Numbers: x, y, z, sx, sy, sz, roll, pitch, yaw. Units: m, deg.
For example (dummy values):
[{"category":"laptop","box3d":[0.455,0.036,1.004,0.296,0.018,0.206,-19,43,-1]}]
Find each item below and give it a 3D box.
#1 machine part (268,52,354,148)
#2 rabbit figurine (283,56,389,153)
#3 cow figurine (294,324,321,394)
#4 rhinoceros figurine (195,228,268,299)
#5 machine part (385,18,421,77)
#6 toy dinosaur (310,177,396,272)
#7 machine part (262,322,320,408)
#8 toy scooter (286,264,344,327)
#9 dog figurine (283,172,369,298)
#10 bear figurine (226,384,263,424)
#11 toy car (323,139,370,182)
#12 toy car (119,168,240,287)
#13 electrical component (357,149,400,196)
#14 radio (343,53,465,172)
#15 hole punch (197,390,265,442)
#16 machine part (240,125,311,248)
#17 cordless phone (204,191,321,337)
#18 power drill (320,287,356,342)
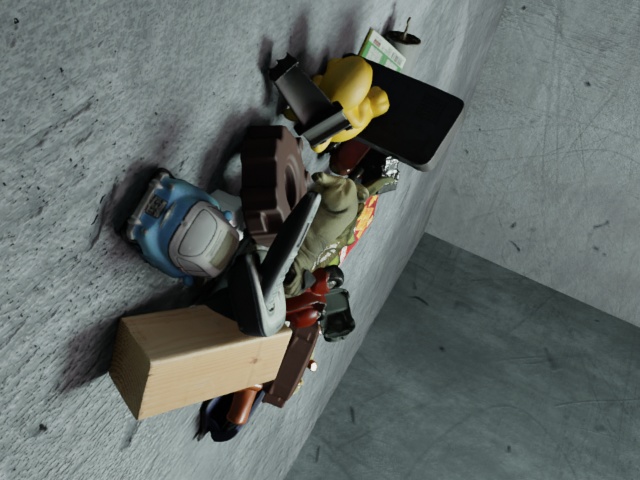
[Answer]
[{"category":"machine part","box3d":[-0.018,-0.186,0.729,0.138,0.084,0.039,50,30,-39]},{"category":"rabbit figurine","box3d":[0.023,-0.217,0.816,0.162,0.122,0.173,-39,-179,-10]},{"category":"cow figurine","box3d":[-0.065,0.300,1.387,0.085,0.127,0.195,17,80,-34]},{"category":"rhinoceros figurine","box3d":[-0.134,0.067,0.820,0.190,0.073,0.112,-68,166,6]},{"category":"machine part","box3d":[0.154,-0.345,1.136,0.079,0.079,0.243,-47,156,-49]},{"category":"toy dinosaur","box3d":[0.016,-0.020,1.076,0.471,0.105,0.198,-40,160,-23]},{"category":"machine part","box3d":[-0.075,0.262,1.221,0.201,0.087,0.201,-165,-79,-89]},{"category":"toy scooter","box3d":[-0.042,0.108,0.964,0.135,0.075,0.183,-14,153,-27]},{"category":"dog figurine","box3d":[-0.003,-0.002,0.883,0.121,0.172,0.190,37,47,-66]},{"category":"bear figurine","box3d":[-0.170,0.231,0.880,0.132,0.120,0.195,-61,164,-1]},{"category":"toy car","box3d":[0.076,-0.196,1.095,0.053,0.089,0.202,-32,-163,47]},{"category":"toy car","box3d":[-0.144,-0.008,0.609,0.109,0.103,0.161,-62,167,-14]},{"category":"electrical component","box3d":[0.134,-0.172,1.259,0.058,0.115,0.134,-14,135,-23]},{"category":"radio","box3d":[0.122,-0.219,0.935,0.131,0.230,0.073,-63,163,3]},{"category":"hole punch","box3d":[-0.181,0.353,1.107,0.142,0.092,0.115,-55,166,-45]},{"category":"machine part","box3d":[-0.059,-0.073,0.755,0.179,0.056,0.179,-3,90,-77]},{"category":"cordless phone","box3d":[-0.050,0.021,0.664,0.184,0.089,0.146,-60,174,3]},{"category":"power drill","box3d":[0.017,0.126,1.192,0.207,0.086,0.231,-160,-122,-79]}]
